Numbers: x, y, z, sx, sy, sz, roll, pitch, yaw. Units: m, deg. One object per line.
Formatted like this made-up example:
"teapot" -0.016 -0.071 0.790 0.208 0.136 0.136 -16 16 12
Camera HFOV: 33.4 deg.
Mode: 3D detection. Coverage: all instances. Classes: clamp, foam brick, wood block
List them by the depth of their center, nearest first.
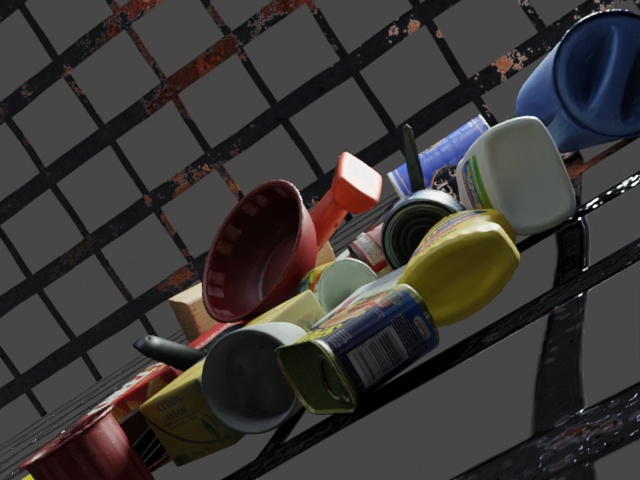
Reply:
"clamp" -0.116 0.145 1.053 0.209 0.036 0.165 -14 -50 -49
"foam brick" -0.180 0.199 1.087 0.078 0.051 0.053 -35 3 -25
"wood block" -0.079 0.073 1.390 0.205 0.091 0.090 -27 9 -20

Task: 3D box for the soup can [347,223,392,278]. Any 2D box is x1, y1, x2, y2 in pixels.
"soup can" 0.090 0.007 1.162 0.102 0.068 0.068 -33 3 -5

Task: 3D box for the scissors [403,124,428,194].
"scissors" 0.115 -0.040 1.037 0.096 0.016 0.202 -15 -44 -18

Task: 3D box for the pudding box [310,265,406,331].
"pudding box" 0.057 0.058 0.951 0.114 0.039 0.089 -28 5 42

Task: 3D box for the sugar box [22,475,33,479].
"sugar box" -0.301 0.278 1.161 0.093 0.048 0.176 -34 1 -18

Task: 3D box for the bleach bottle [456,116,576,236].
"bleach bottle" 0.172 -0.047 1.015 0.068 0.102 0.251 -20 -4 -1

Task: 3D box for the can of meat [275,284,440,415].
"can of meat" 0.027 0.078 0.759 0.083 0.057 0.102 -31 2 -23

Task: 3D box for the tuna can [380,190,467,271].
"tuna can" 0.100 -0.002 0.995 0.086 0.086 0.033 -32 5 21

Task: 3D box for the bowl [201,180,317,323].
"bowl" -0.053 0.021 1.110 0.162 0.055 0.162 -33 42 36

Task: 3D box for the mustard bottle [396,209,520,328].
"mustard bottle" 0.112 0.015 0.857 0.096 0.058 0.191 -36 2 13

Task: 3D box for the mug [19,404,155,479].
"mug" -0.199 0.203 0.908 0.117 0.081 0.093 -31 4 43

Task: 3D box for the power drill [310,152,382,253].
"power drill" -0.008 0.001 1.195 0.188 0.057 0.184 -51 11 21

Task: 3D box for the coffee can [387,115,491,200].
"coffee can" 0.171 -0.078 1.354 0.140 0.103 0.102 -33 3 8

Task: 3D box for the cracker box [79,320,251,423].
"cracker box" -0.161 0.166 1.226 0.214 0.072 0.163 -32 2 42

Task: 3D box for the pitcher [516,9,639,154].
"pitcher" 0.289 -0.156 1.195 0.149 0.145 0.243 -1 -3 -2
